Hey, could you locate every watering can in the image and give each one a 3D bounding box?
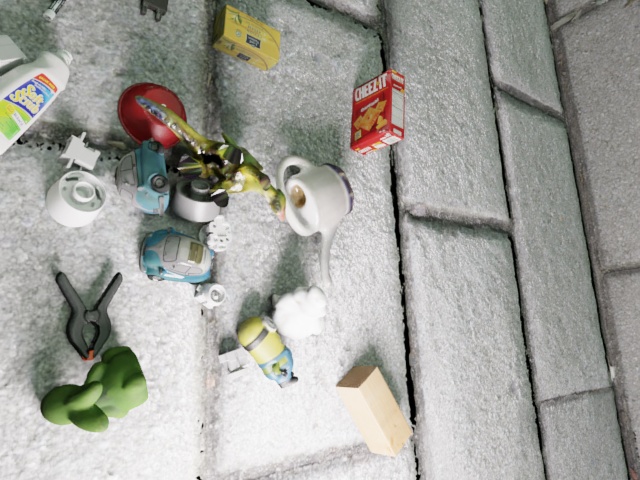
[{"bbox_3d":[0.004,-0.068,1.353,0.227,0.103,0.347,-28,95,-42],"label":"watering can"}]

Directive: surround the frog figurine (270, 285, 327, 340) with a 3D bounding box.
[{"bbox_3d":[-0.038,0.171,1.211,0.136,0.158,0.125,48,54,-20],"label":"frog figurine"}]

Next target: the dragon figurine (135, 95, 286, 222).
[{"bbox_3d":[-0.219,-0.189,1.169,0.408,0.121,0.246,45,11,-11],"label":"dragon figurine"}]
